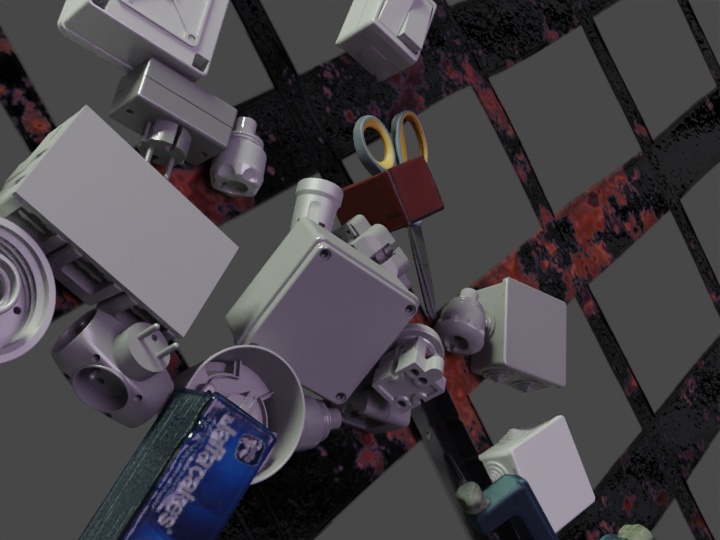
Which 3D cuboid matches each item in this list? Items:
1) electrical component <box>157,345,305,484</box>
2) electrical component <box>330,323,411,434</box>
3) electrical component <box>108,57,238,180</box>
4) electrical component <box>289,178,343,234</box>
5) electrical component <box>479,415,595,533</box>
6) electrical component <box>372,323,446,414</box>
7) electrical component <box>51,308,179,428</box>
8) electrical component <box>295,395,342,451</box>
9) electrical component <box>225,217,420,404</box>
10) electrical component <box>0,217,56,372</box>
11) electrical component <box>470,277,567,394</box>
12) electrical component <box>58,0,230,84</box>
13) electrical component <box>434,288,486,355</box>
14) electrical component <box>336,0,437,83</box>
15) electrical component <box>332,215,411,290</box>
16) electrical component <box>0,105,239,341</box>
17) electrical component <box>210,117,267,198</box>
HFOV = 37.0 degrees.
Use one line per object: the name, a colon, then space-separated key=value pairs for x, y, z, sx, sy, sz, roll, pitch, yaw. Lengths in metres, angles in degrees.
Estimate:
electrical component: x=-0.095 y=0.108 z=0.785 sx=0.099 sy=0.064 sz=0.099 roll=15 pitch=67 yaw=-38
electrical component: x=0.016 y=0.087 z=0.902 sx=0.056 sy=0.050 sz=0.089 roll=24 pitch=61 yaw=-34
electrical component: x=-0.147 y=-0.104 z=0.821 sx=0.083 sy=0.047 sz=0.075 roll=29 pitch=58 yaw=-32
electrical component: x=-0.038 y=-0.049 z=0.907 sx=0.040 sy=0.040 sz=0.046 roll=27 pitch=65 yaw=-33
electrical component: x=0.163 y=0.194 z=1.001 sx=0.100 sy=0.048 sz=0.099 roll=-22 pitch=91 yaw=-44
electrical component: x=0.041 y=0.075 z=0.852 sx=0.048 sy=0.066 sz=0.055 roll=45 pitch=32 yaw=-22
electrical component: x=-0.157 y=0.061 z=0.735 sx=0.077 sy=0.079 sz=0.044 roll=48 pitch=32 yaw=-19
electrical component: x=-0.042 y=0.119 z=0.844 sx=0.062 sy=0.043 sz=0.043 roll=0 pitch=76 yaw=-43
electrical component: x=-0.030 y=0.033 z=0.839 sx=0.109 sy=0.056 sz=0.108 roll=33 pitch=100 yaw=-30
electrical component: x=-0.246 y=0.015 z=0.681 sx=0.108 sy=0.060 sz=0.108 roll=15 pitch=66 yaw=-38
electrical component: x=0.152 y=0.065 z=1.035 sx=0.100 sy=0.048 sz=0.099 roll=22 pitch=62 yaw=-36
electrical component: x=-0.163 y=-0.208 z=0.834 sx=0.109 sy=0.056 sz=0.108 roll=30 pitch=58 yaw=-32
electrical component: x=0.096 y=0.045 z=0.995 sx=0.048 sy=0.048 sz=0.062 roll=42 pitch=45 yaw=-24
electrical component: x=0.030 y=-0.238 z=1.017 sx=0.062 sy=0.061 sz=0.096 roll=38 pitch=54 yaw=-27
electrical component: x=0.000 y=0.000 z=0.912 sx=0.078 sy=0.058 sz=0.057 roll=55 pitch=47 yaw=-5
electrical component: x=-0.174 y=-0.026 z=0.760 sx=0.150 sy=0.062 sz=0.089 roll=45 pitch=51 yaw=-22
electrical component: x=-0.096 y=-0.093 z=0.866 sx=0.043 sy=0.043 sz=0.062 roll=25 pitch=59 yaw=-34
